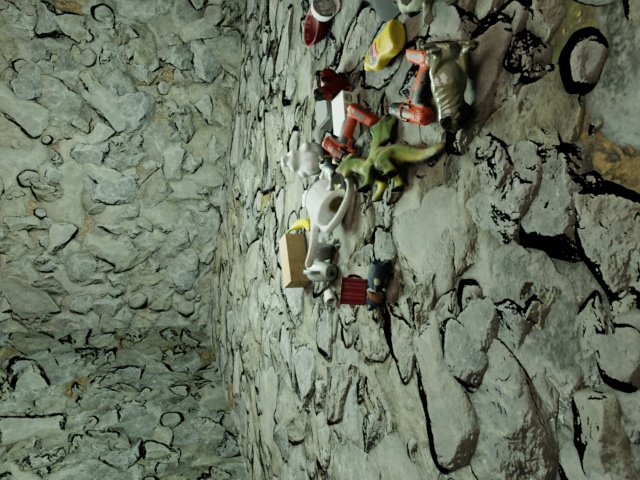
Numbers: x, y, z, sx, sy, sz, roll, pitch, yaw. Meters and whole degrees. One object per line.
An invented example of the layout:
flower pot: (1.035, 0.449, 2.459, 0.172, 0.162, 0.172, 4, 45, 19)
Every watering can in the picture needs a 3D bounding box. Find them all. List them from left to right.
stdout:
watering can: (0.005, -0.091, 1.802, 0.344, 0.103, 0.228, -59, 32, 15)

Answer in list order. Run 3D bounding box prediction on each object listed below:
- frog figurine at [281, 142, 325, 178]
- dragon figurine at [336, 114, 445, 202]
frog figurine: (-0.063, -0.308, 1.958, 0.125, 0.159, 0.134, -122, 40, -50)
dragon figurine: (0.187, -0.255, 1.446, 0.404, 0.121, 0.247, -29, 54, 45)
